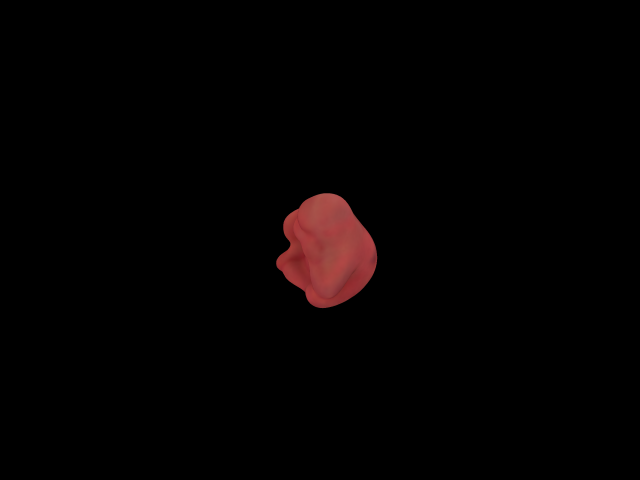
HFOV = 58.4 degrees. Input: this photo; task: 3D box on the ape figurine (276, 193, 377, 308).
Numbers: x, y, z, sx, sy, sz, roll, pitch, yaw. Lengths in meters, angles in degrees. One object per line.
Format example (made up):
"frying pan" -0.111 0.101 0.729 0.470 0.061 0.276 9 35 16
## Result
"ape figurine" 0.004 0.001 0.400 0.076 0.092 0.078 0 53 0
